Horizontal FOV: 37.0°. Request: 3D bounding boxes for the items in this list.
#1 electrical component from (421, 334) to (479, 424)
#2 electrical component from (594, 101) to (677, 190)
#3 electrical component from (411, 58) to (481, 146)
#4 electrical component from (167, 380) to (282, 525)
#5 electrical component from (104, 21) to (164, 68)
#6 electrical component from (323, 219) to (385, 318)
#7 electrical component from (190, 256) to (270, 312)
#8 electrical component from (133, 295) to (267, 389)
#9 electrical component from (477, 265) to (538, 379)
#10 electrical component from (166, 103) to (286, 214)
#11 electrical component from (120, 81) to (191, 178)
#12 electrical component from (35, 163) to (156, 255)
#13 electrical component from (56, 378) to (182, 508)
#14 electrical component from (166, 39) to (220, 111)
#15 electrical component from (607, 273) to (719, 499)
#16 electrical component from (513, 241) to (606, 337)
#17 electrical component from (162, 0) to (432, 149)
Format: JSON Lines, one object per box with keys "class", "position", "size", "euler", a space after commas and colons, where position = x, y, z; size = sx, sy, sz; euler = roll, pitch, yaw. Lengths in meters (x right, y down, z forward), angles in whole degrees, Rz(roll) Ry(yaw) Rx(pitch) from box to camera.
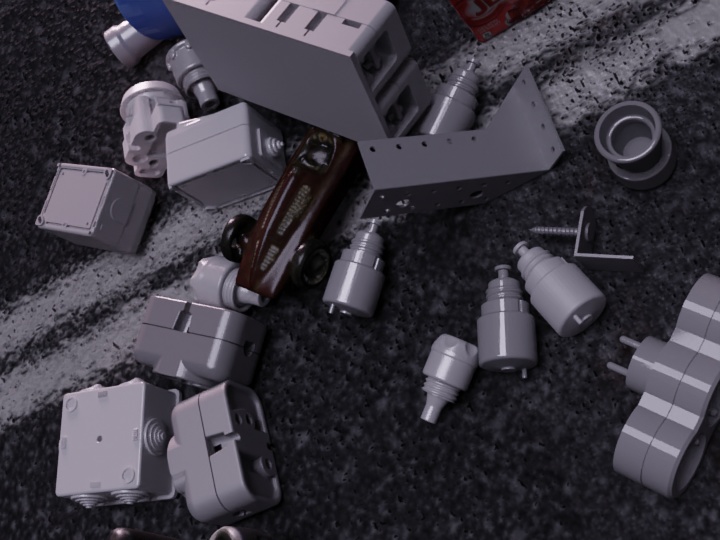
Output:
{"class": "electrical component", "position": [0.059, 0.077, 0.752], "size": [0.035, 0.035, 0.061], "euler": [21, 86, 33]}
{"class": "electrical component", "position": [0.187, -0.083, 0.727], "size": [0.045, 0.055, 0.045], "euler": [-10, 68, 25]}
{"class": "electrical component", "position": [0.070, -0.124, 0.815], "size": [0.040, 0.040, 0.078], "euler": [23, 84, 33]}
{"class": "electrical component", "position": [-0.104, 0.139, 0.807], "size": [0.059, 0.054, 0.095], "euler": [-26, 62, 19]}
{"class": "electrical component", "position": [-0.209, -0.217, 1.002], "size": [0.046, 0.040, 0.040], "euler": [-34, 59, 8]}
{"class": "electrical component", "position": [0.000, 0.000, 0.809], "size": [0.040, 0.040, 0.078], "euler": [11, 78, 31]}
{"class": "electrical component", "position": [-0.100, 0.014, 0.857], "size": [0.062, 0.043, 0.043], "euler": [14, 80, 30]}
{"class": "electrical component", "position": [-0.128, 0.060, 0.848], "size": [0.095, 0.054, 0.059], "euler": [9, 77, 31]}
{"class": "electrical component", "position": [0.101, 0.035, 0.741], "size": [0.040, 0.040, 0.078], "euler": [-10, 68, 25]}
{"class": "electrical component", "position": [-0.105, -0.097, 0.888], "size": [0.096, 0.062, 0.061], "euler": [-18, 65, 23]}
{"class": "electrical component", "position": [-0.178, -0.127, 0.938], "size": [0.078, 0.058, 0.057], "euler": [-51, 45, 47]}
{"class": "electrical component", "position": [-0.234, -0.053, 0.948], "size": [0.096, 0.061, 0.061], "euler": [9, 77, 39]}
{"class": "electrical component", "position": [-0.193, 0.139, 0.859], "size": [0.100, 0.048, 0.099], "euler": [-11, 67, 25]}
{"class": "electrical component", "position": [-0.141, -0.170, 0.946], "size": [0.048, 0.048, 0.062], "euler": [-29, 68, 17]}
{"class": "electrical component", "position": [0.192, 0.065, 0.673], "size": [0.074, 0.052, 0.138], "euler": [24, 85, 33]}
{"class": "electrical component", "position": [0.132, 0.010, 0.732], "size": [0.040, 0.040, 0.078], "euler": [-43, 58, 9]}
{"class": "electrical component", "position": [-0.045, -0.166, 0.800], "size": [0.186, 0.105, 0.060], "euler": [25, 69, 32]}
